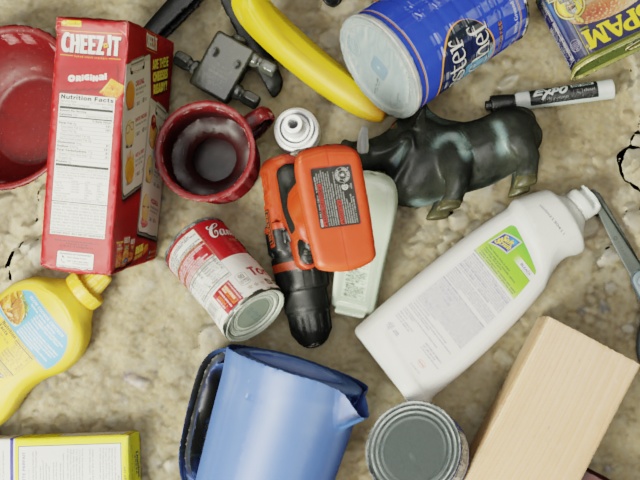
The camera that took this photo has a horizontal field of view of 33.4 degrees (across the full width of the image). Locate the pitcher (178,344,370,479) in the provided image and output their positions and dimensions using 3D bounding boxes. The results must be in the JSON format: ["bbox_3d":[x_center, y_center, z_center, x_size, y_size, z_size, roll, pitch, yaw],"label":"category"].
[{"bbox_3d":[-0.061,0.220,0.964,0.145,0.149,0.243,17,90,-9],"label":"pitcher"}]

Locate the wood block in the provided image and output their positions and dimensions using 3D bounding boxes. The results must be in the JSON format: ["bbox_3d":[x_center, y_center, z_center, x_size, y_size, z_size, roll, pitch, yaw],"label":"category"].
[{"bbox_3d":[0.192,0.180,0.955,0.091,0.090,0.206,27,89,7],"label":"wood block"}]

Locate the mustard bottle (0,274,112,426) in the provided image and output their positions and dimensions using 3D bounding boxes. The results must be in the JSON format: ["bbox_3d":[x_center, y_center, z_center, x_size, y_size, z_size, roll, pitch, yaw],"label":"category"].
[{"bbox_3d":[-0.277,0.092,1.018,0.191,0.058,0.096,-40,85,1],"label":"mustard bottle"}]

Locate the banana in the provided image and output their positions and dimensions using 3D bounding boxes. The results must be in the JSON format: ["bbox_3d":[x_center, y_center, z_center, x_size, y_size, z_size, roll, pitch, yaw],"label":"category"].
[{"bbox_3d":[-0.018,-0.175,1.000,0.197,0.070,0.037,39,92,-27],"label":"banana"}]

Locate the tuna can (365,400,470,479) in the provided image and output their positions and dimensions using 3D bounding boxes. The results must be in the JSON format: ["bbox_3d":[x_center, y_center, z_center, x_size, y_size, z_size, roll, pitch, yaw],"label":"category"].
[{"bbox_3d":[0.085,0.184,0.921,0.086,0.033,0.086,-10,64,21],"label":"tuna can"}]

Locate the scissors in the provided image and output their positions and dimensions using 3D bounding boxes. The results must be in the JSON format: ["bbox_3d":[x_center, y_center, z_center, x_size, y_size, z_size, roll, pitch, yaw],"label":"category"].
[{"bbox_3d":[0.320,0.041,0.992,0.096,0.016,0.202,-12,85,2],"label":"scissors"}]

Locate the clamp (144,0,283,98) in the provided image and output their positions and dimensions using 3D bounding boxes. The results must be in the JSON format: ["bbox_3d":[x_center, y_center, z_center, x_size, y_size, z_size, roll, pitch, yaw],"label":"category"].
[{"bbox_3d":[-0.095,-0.242,1.040,0.164,0.036,0.210,16,91,5],"label":"clamp"}]

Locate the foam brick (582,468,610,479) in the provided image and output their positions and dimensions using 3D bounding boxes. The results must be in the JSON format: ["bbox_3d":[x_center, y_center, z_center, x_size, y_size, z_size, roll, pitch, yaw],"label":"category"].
[{"bbox_3d":[0.239,0.249,0.963,0.051,0.053,0.078,28,89,7],"label":"foam brick"}]

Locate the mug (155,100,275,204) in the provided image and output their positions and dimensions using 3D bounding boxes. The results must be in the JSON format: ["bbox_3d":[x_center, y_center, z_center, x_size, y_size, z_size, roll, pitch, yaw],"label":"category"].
[{"bbox_3d":[-0.092,-0.085,1.004,0.117,0.081,0.093,-40,83,1],"label":"mug"}]

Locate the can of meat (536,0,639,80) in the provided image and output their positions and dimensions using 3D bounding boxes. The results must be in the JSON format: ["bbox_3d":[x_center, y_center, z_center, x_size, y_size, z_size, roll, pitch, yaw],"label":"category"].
[{"bbox_3d":[0.264,-0.211,0.997,0.102,0.057,0.084,-25,81,2],"label":"can of meat"}]

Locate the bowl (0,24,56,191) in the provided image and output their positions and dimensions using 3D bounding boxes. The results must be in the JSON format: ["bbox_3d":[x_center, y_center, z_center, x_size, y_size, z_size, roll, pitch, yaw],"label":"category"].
[{"bbox_3d":[-0.290,-0.122,1.030,0.162,0.055,0.162,-3,81,15],"label":"bowl"}]

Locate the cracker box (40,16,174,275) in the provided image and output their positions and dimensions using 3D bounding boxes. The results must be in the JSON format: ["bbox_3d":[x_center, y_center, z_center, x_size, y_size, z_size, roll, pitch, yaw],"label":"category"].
[{"bbox_3d":[-0.189,-0.083,0.958,0.072,0.164,0.214,5,95,5],"label":"cracker box"}]

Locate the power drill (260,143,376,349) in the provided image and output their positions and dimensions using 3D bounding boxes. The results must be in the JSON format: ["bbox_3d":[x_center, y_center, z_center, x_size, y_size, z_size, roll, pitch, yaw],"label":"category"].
[{"bbox_3d":[-0.006,0.001,0.940,0.057,0.188,0.184,-10,84,-16],"label":"power drill"}]

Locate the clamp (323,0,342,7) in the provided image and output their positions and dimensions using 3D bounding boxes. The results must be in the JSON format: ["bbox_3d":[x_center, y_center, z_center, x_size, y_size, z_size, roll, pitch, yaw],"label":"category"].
[{"bbox_3d":[-0.044,-0.303,1.017,0.039,0.120,0.171,-25,77,45],"label":"clamp"}]

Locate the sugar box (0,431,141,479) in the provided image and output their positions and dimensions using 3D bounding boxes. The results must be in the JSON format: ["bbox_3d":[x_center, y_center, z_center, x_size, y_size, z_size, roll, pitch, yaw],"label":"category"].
[{"bbox_3d":[-0.260,0.231,1.013,0.176,0.048,0.093,-2,85,8],"label":"sugar box"}]

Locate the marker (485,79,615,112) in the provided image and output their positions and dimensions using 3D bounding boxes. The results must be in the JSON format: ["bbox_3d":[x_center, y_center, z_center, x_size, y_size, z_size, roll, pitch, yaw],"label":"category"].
[{"bbox_3d":[0.217,-0.135,1.013,0.121,0.020,0.020,-7,85,4],"label":"marker"}]

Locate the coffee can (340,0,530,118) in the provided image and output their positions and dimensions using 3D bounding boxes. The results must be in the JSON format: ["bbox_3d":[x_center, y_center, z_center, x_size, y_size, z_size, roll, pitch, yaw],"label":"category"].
[{"bbox_3d":[0.103,-0.189,0.964,0.140,0.103,0.103,-36,83,-20],"label":"coffee can"}]

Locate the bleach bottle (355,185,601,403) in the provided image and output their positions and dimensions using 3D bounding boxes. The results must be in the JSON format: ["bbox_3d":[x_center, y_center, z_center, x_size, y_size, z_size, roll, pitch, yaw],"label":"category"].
[{"bbox_3d":[0.157,0.043,0.984,0.251,0.068,0.102,-38,87,-2],"label":"bleach bottle"}]

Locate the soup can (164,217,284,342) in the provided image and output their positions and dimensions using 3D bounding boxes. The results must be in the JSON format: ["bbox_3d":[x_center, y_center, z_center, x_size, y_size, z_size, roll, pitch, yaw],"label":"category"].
[{"bbox_3d":[-0.088,0.036,0.985,0.068,0.068,0.102,-43,61,0],"label":"soup can"}]
